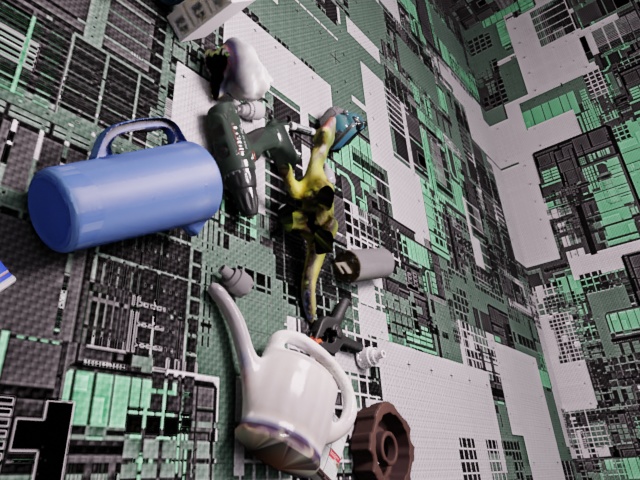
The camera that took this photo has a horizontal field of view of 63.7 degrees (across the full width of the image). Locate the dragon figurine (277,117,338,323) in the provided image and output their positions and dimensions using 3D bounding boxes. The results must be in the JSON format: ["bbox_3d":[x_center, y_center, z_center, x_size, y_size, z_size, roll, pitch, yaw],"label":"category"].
[{"bbox_3d":[0.003,-0.056,1.103,0.245,0.122,0.406,-34,127,-70],"label":"dragon figurine"}]

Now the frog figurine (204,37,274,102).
[{"bbox_3d":[-0.147,-0.347,1.072,0.160,0.120,0.139,-5,56,-44],"label":"frog figurine"}]

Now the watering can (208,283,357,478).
[{"bbox_3d":[-0.076,0.236,0.841,0.345,0.102,0.230,38,42,-18],"label":"watering can"}]
